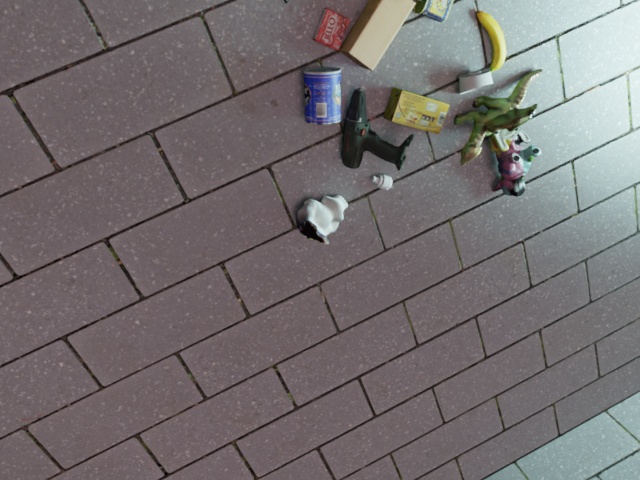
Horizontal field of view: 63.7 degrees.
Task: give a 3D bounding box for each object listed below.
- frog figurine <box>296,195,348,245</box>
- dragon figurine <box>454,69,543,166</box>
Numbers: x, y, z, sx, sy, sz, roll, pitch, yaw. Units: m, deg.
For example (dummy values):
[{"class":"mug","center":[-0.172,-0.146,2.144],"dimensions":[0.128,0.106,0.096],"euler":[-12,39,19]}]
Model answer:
[{"class":"frog figurine","center":[0.005,-0.079,1.569],"dimensions":[0.136,0.121,0.162],"euler":[40,60,-20]},{"class":"dragon figurine","center":[0.560,-0.375,1.538],"dimensions":[0.409,0.246,0.120],"euler":[-41,114,4]}]
